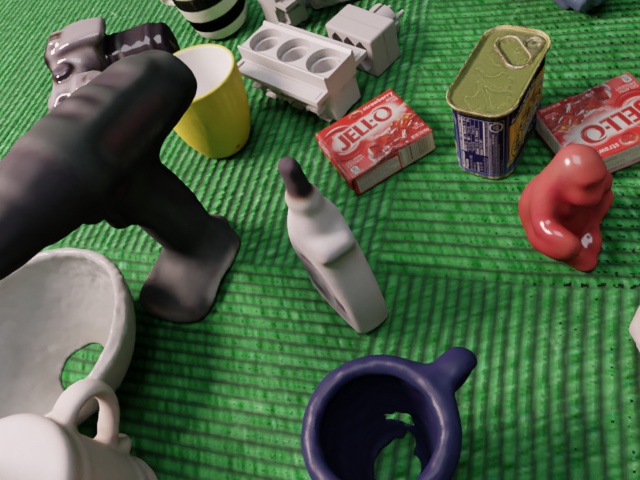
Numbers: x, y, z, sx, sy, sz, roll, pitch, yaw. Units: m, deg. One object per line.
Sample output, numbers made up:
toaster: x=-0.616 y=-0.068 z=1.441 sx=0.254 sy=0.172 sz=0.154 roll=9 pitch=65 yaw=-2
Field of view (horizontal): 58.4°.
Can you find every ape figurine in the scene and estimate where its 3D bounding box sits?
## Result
ape figurine: x=0.183 y=-0.032 z=0.417 sx=0.078 sy=0.092 sz=0.076 roll=-35 pitch=54 yaw=-7

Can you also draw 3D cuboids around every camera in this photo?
camera: x=-0.232 y=-0.196 z=0.653 sx=0.136 sy=0.101 sz=0.143 roll=-17 pitch=54 yaw=6

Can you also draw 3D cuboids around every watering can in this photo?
watering can: x=-0.185 y=0.165 z=0.341 sx=0.100 sy=0.194 sz=0.173 roll=-6 pitch=56 yaw=14

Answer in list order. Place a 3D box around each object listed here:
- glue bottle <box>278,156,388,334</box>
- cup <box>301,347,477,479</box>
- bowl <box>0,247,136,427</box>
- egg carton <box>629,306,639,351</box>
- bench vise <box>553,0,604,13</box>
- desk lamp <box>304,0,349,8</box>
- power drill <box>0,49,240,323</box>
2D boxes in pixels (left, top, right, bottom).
glue bottle: x=0.004 y=0.001 z=0.402 sx=0.037 sy=0.173 sz=0.078 roll=-38 pitch=54 yaw=-9
cup: x=0.053 y=0.120 z=0.356 sx=0.118 sy=0.095 sz=0.091 roll=-40 pitch=55 yaw=-10
bowl: x=-0.217 y=0.094 z=0.472 sx=0.167 sy=0.075 sz=0.167 roll=-8 pitch=56 yaw=12
egg carton: x=0.261 y=0.086 z=0.329 sx=0.107 sy=0.069 sz=0.150 roll=-23 pitch=54 yaw=2
bench vise: x=0.187 y=-0.336 z=0.538 sx=0.206 sy=0.220 sz=0.122 roll=27 pitch=69 yaw=30
desk lamp: x=-0.011 y=-0.366 z=0.626 sx=0.117 sy=0.214 sz=0.203 roll=-7 pitch=56 yaw=14
power drill: x=-0.146 y=-0.022 z=0.443 sx=0.075 sy=0.209 sz=0.230 roll=8 pitch=61 yaw=23
